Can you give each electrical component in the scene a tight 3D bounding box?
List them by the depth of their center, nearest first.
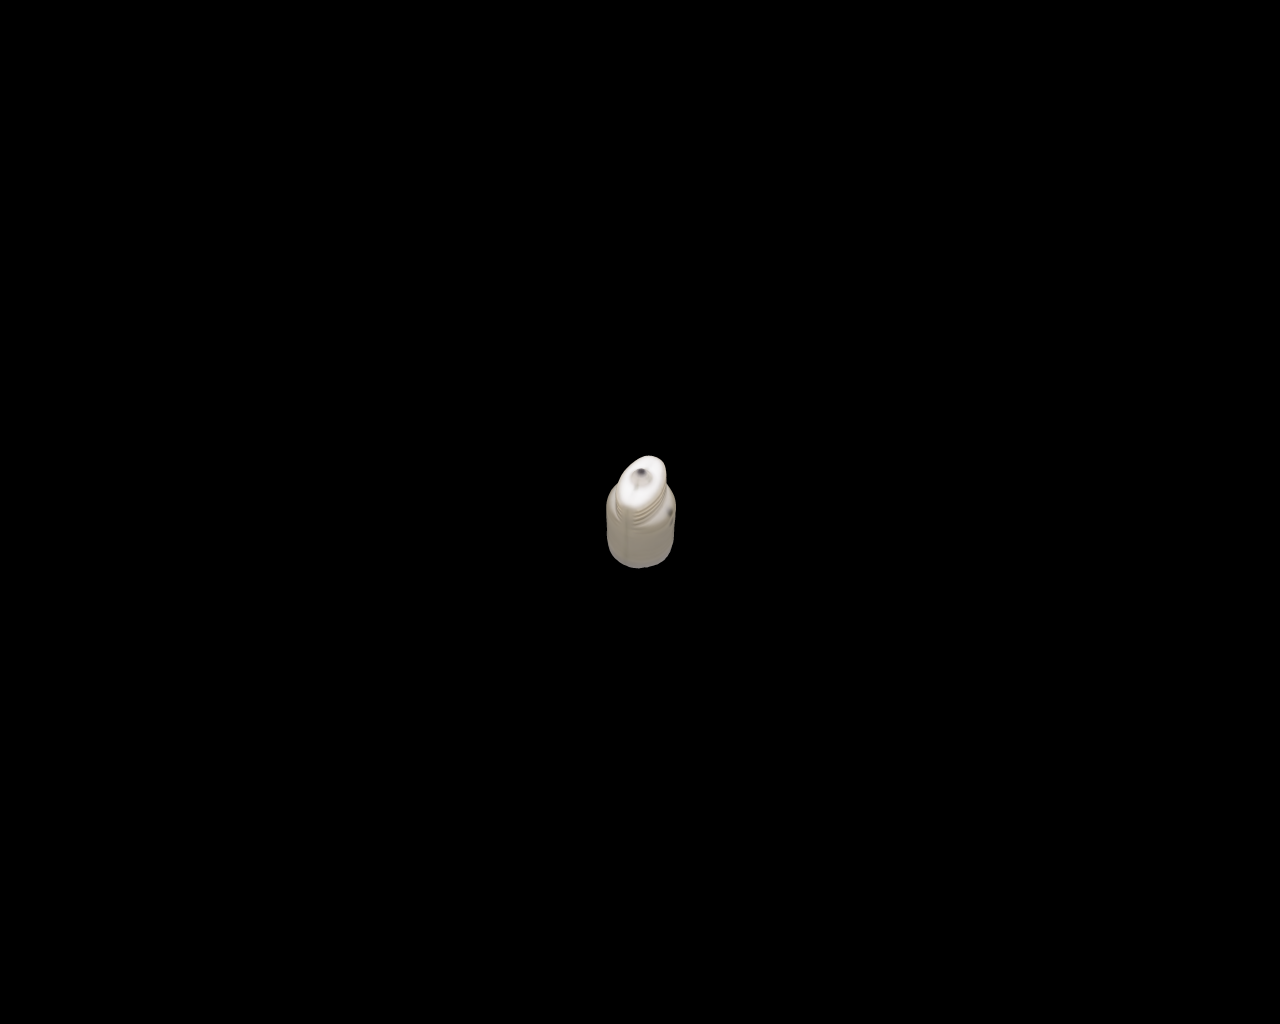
[{"bbox_3d":[0.001,-0.003,0.650,0.043,0.043,0.080,0,-33,0],"label":"electrical component"}]
